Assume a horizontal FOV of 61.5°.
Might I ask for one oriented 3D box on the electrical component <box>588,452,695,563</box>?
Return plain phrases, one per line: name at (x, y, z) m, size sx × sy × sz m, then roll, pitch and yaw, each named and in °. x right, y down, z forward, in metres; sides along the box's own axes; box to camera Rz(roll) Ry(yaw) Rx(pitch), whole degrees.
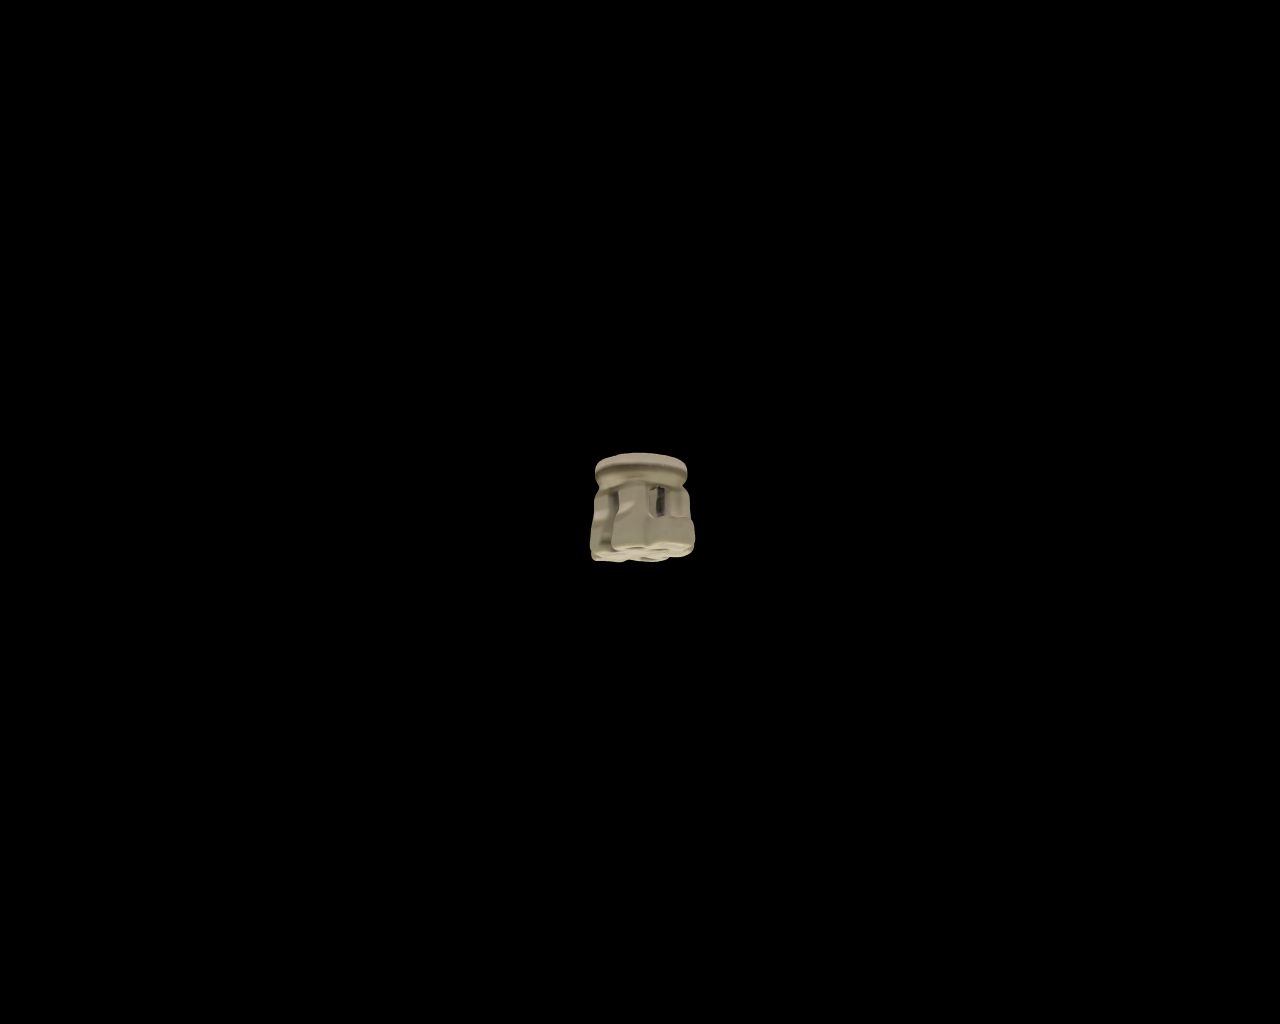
electrical component at (0.001, -0.003, 0.650) m, size 0.058 × 0.057 × 0.078 m, roll 8°, pitch -14°, yaw -35°
